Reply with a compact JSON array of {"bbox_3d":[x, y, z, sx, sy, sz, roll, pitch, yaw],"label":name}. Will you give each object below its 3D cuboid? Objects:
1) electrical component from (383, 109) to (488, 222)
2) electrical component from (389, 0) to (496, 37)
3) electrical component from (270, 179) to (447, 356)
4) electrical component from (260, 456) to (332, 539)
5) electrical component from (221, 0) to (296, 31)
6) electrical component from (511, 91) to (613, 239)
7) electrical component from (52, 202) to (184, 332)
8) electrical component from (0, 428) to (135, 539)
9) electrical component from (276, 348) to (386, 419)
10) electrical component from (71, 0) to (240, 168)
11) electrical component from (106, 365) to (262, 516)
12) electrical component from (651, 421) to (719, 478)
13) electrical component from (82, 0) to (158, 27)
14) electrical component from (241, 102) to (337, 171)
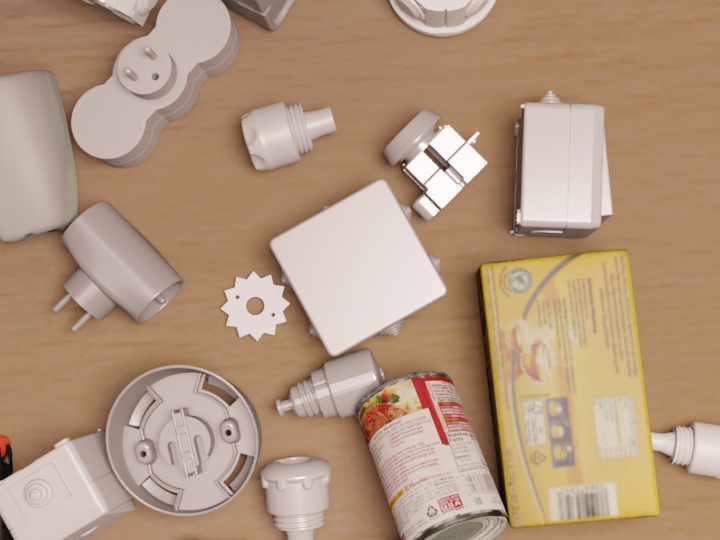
[{"bbox_3d":[0.049,-0.076,0.729,0.055,0.048,0.066,45,89,-1],"label":"electrical component"},{"bbox_3d":[0.057,-0.205,0.736,0.080,0.051,0.080,0,85,4],"label":"electrical component"},{"bbox_3d":[0.000,0.000,0.724,0.100,0.048,0.099,-29,84,1],"label":"electrical component"},{"bbox_3d":[-0.041,0.157,0.717,0.048,0.048,0.062,-4,92,4],"label":"electrical component"},{"bbox_3d":[-0.076,-0.208,0.723,0.059,0.095,0.053,30,88,6],"label":"electrical component"},{"bbox_3d":[0.134,-0.071,0.714,0.061,0.061,0.096,2,85,4],"label":"electrical component"},{"bbox_3d":[-0.176,0.007,0.738,0.079,0.043,0.077,-45,84,-1],"label":"electrical component"},{"bbox_3d":[-0.192,0.148,0.701,0.062,0.096,0.061,-31,86,0],"label":"electrical component"},{"bbox_3d":[-0.018,0.081,0.722,0.078,0.040,0.040,-18,84,2],"label":"electrical component"},{"bbox_3d":[-0.142,-0.133,0.732,0.052,0.073,0.138,41,89,6],"label":"electrical component"},{"bbox_3d":[-0.114,0.112,0.714,0.099,0.064,0.099,0,85,4],"label":"electrical component"},{"bbox_3d":[0.218,0.116,0.706,0.061,0.035,0.035,8,86,7],"label":"electrical component"},{"bbox_3d":[-0.173,-0.207,0.739,0.080,0.080,0.051,26,92,6],"label":"electrical component"},{"bbox_3d":[-0.048,-0.095,0.738,0.062,0.043,0.043,-16,84,1],"label":"electrical component"}]
